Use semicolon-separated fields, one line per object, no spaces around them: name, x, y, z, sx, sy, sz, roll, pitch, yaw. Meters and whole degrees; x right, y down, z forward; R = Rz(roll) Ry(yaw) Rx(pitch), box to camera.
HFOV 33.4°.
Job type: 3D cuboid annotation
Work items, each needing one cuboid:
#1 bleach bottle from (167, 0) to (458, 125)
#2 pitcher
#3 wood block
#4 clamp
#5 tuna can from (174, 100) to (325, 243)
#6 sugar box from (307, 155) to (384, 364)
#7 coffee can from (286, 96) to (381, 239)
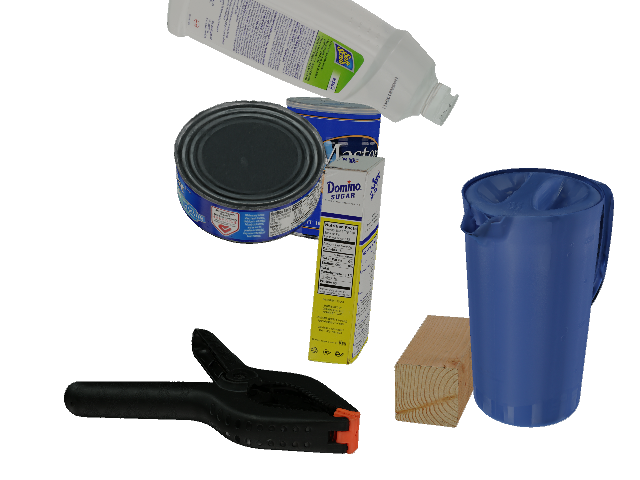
bleach bottle;-0.004;-0.163;0.888;0.251;0.068;0.103;30;-36;7
pitcher;0.216;0.055;1.061;0.149;0.243;0.145;1;24;10
wood block;0.178;0.187;1.568;0.091;0.090;0.205;4;17;17
clamp;-0.061;0.113;0.801;0.210;0.036;0.164;9;18;23
tuna can;-0.041;-0.040;0.614;0.086;0.086;0.034;0;-40;-5
sugar box;0.024;0.015;0.961;0.048;0.176;0.093;5;12;12
coffee can;0.010;-0.079;1.146;0.103;0.140;0.103;4;12;-1
